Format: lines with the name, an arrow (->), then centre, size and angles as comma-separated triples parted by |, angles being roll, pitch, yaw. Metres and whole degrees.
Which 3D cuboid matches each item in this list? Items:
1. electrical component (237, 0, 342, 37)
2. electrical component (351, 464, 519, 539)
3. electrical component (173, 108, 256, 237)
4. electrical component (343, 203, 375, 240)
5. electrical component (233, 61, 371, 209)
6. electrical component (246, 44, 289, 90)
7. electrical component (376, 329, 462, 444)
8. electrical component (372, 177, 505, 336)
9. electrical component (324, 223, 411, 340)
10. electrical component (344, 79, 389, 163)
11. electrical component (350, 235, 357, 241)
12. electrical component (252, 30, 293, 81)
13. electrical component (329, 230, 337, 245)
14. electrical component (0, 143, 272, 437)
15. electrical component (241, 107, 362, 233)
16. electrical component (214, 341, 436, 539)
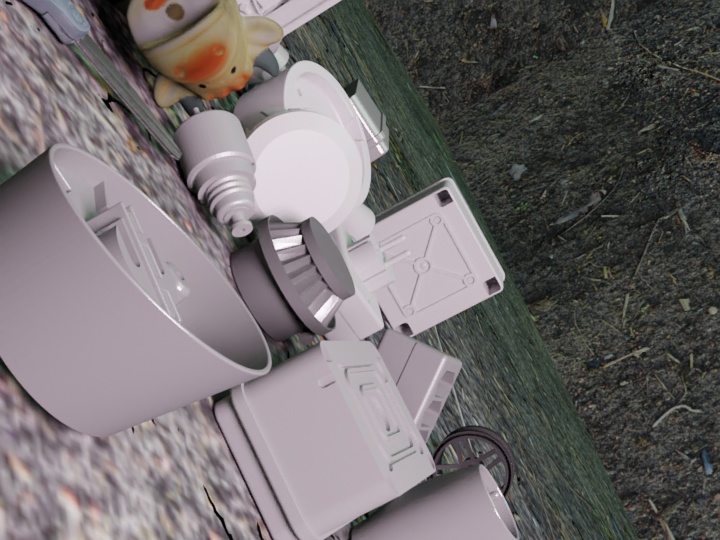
electrical component -> -0.080, -0.188, 0.718 | 0.078, 0.121, 0.063 | 66, 13, 21
electrical component -> 0.048, 0.153, 0.562 | 0.079, 0.077, 0.043 | 60, 10, -9
electrical component -> -0.077, -0.053, 0.601 | 0.040, 0.040, 0.078 | 44, 21, -60
electrical component -> -0.019, -0.049, 0.866 | 0.055, 0.045, 0.045 | 52, 14, -42
electrical component -> -0.046, -0.086, 0.759 | 0.108, 0.060, 0.108 | 38, 43, -47
electrical component -> -0.074, -0.152, 0.872 | 0.066, 0.048, 0.055 | -105, 171, -53
electrical component -> 0.003, 0.071, 0.596 | 0.076, 0.083, 0.047 | 25, -1, 18
electrical component -> 0.059, -0.010, 0.966 | 0.108, 0.109, 0.056 | 60, 13, -8
electrical component -> 0.000, 0.000, 0.739 | 0.047, 0.076, 0.083 | 55, 12, -34
electrical component -> -0.018, -0.123, 0.976 | 0.057, 0.078, 0.113 | 56, 11, -14
electrical component -> -0.007, 0.003, 0.815 | 0.061, 0.035, 0.035 | 58, 10, -32
electrical component -> -0.089, -0.180, 0.793 | 0.064, 0.081, 0.042 | 24, 25, -23
electrical component -> -0.034, -0.010, 0.699 | 0.040, 0.040, 0.078 | 55, 12, -34
electrical component -> -0.081, 0.005, 0.358 | 0.099, 0.064, 0.099 | 58, 11, -18
electrical component -> -0.043, -0.061, 0.662 | 0.080, 0.080, 0.051 | 57, -7, -25
electrical component -> -0.014, 0.080, 0.510 | 0.078, 0.057, 0.113 | 63, 10, 10
